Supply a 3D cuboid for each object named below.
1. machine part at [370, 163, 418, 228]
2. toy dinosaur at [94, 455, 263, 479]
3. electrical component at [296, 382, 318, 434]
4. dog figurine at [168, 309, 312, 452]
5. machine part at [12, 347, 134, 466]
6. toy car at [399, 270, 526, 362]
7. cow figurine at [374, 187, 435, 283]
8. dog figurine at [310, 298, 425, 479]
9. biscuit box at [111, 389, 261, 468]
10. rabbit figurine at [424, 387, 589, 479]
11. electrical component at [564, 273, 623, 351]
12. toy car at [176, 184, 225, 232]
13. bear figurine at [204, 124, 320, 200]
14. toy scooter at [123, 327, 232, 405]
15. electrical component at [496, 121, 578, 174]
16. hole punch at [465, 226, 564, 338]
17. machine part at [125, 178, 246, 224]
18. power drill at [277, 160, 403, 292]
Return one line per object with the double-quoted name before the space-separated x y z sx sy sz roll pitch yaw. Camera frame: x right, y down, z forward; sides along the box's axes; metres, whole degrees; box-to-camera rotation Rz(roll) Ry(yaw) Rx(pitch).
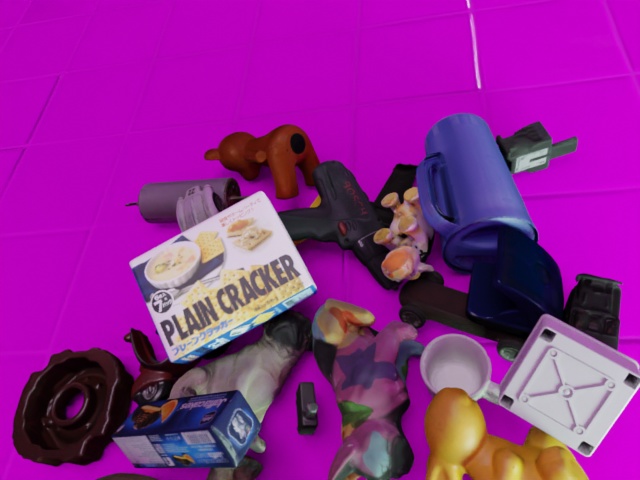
"machine part" 0.122 -0.071 0.898 0.084 0.039 0.139 16 64 30
"toy dinosaur" -0.129 0.349 0.631 0.472 0.105 0.198 11 60 37
"electrical component" -0.018 0.218 0.705 0.021 0.094 0.063 1 55 -10
"dog figurine" -0.111 0.179 0.765 0.173 0.121 0.190 11 46 19
"machine part" -0.363 0.247 0.798 0.179 0.056 0.179 -7 56 11
"toy car" 0.208 0.105 0.745 0.202 0.053 0.089 18 46 20
"cow figurine" 0.131 0.008 0.788 0.068 0.098 0.167 -17 39 32
"dog figurine" 0.044 0.203 0.693 0.192 0.108 0.219 16 64 23
"biscuit box" -0.165 0.232 0.653 0.203 0.059 0.063 -18 19 35
"rabbit figurine" 0.185 0.247 0.610 0.173 0.122 0.162 43 107 5
"electrical component" 0.328 0.125 0.663 0.058 0.114 0.134 11 59 23
"toy car" -0.183 0.005 0.879 0.073 0.056 0.201 -22 77 17
"bear figurine" -0.105 -0.138 0.969 0.196 0.131 0.120 -6 18 40
"toy scooter" -0.228 0.155 0.815 0.184 0.075 0.135 -45 57 -11
"electrical component" 0.348 -0.149 0.869 0.119 0.074 0.048 -21 54 5
"hole punch" 0.260 0.056 0.692 0.116 0.092 0.142 17 45 6
"machine part" -0.232 -0.070 0.965 0.243 0.079 0.079 -3 56 14
"power drill" -0.002 -0.003 0.833 0.207 0.086 0.232 -19 73 1
